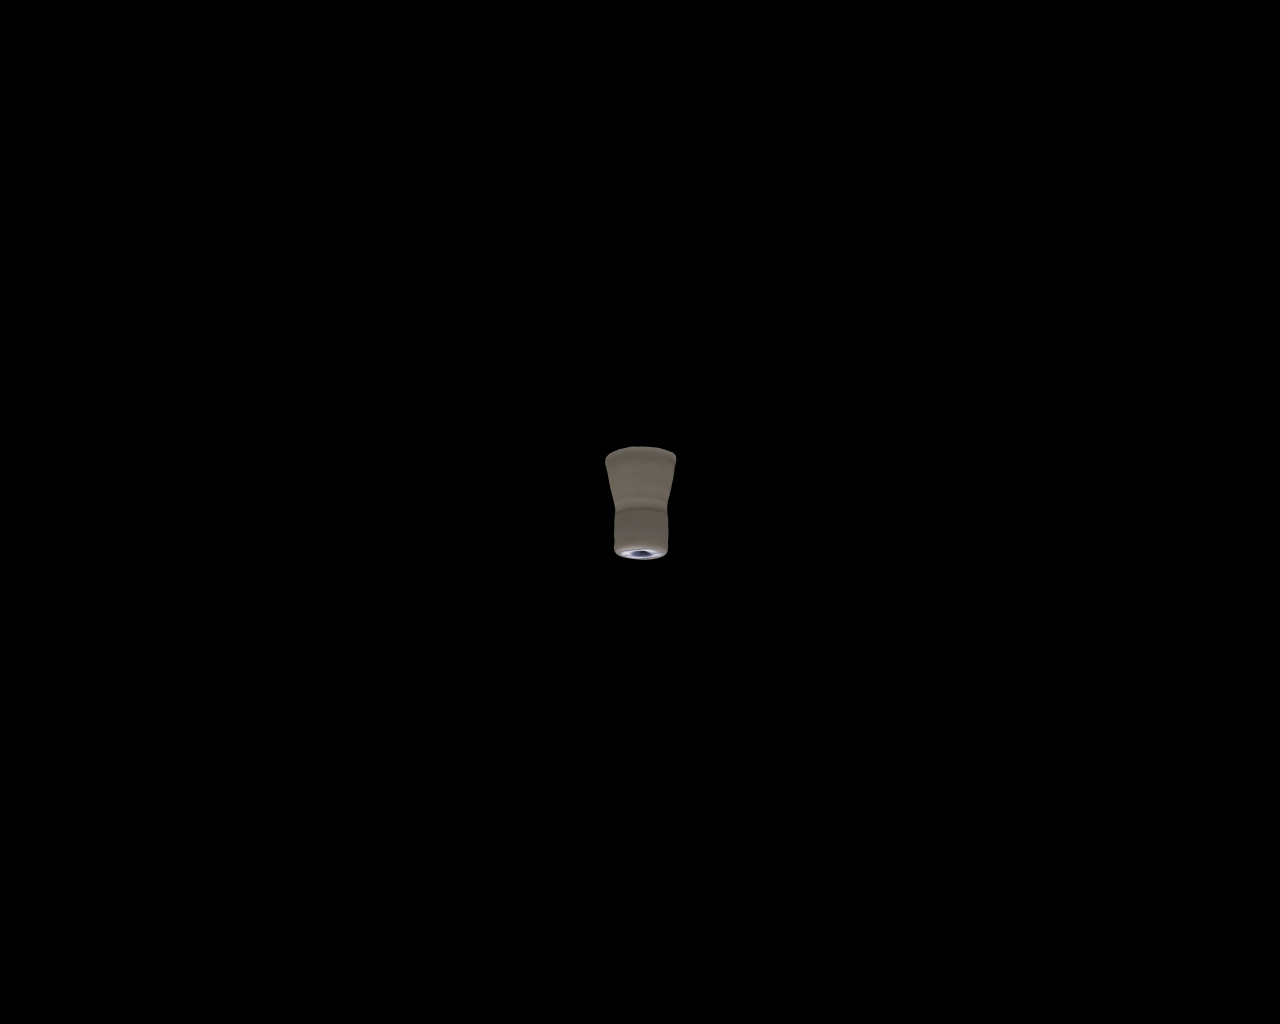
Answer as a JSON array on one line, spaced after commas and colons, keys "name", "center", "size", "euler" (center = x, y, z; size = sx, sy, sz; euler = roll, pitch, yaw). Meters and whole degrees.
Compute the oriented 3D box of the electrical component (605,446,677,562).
[{"name": "electrical component", "center": [0.001, -0.003, 0.650], "size": [0.044, 0.065, 0.044], "euler": [0, -16, 0]}]
